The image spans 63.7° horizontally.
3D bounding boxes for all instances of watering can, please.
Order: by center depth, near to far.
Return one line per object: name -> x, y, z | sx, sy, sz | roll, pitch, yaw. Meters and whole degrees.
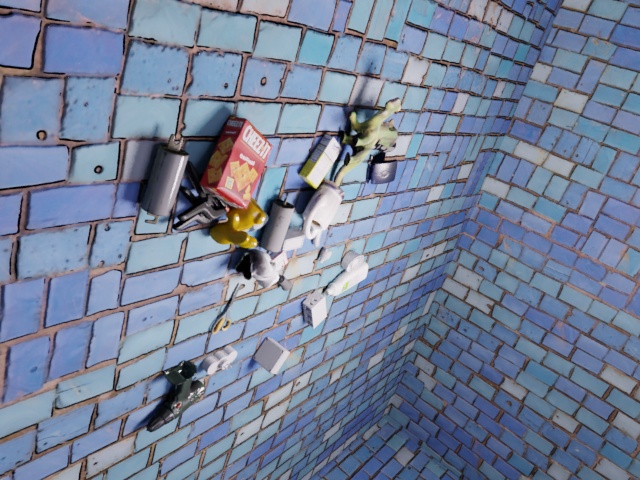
watering can -> 0.006, -0.097, 1.932 | 0.104, 0.226, 0.343 | 27, -11, 11

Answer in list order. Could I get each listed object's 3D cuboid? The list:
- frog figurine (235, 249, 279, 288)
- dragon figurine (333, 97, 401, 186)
frog figurine -> -0.193, 0.099, 1.755 | 0.158, 0.124, 0.137 | 18, -17, -41
dragon figurine -> 0.190, -0.355, 1.899 | 0.244, 0.124, 0.400 | -9, -40, -29
